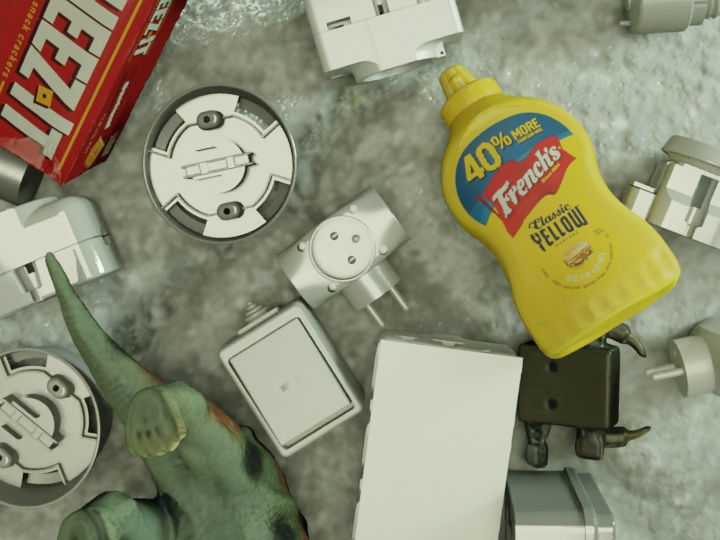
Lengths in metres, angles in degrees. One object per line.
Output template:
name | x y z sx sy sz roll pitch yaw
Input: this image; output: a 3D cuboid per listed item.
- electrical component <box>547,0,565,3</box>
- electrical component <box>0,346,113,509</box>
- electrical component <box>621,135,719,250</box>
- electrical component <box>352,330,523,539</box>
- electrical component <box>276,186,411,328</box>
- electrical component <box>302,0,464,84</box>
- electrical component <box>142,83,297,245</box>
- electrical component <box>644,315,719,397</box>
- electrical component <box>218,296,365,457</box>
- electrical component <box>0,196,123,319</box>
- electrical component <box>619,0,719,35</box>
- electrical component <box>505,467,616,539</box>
electrical component | 0.137 -0.200 0.680 0.061 0.035 0.035 -42 92 0
electrical component | -0.209 0.097 0.692 0.099 0.064 0.099 0 94 1
electrical component | 0.211 -0.050 0.678 0.078 0.058 0.057 21 97 0
electrical component | 0.047 0.119 0.689 0.089 0.061 0.150 7 94 0
electrical component | 0.000 0.000 0.691 0.077 0.044 0.079 -36 93 3
electrical component | 0.016 -0.152 0.677 0.089 0.050 0.055 -16 93 2
electrical component | -0.087 -0.066 0.678 0.099 0.064 0.099 0 94 1
electrical component | 0.220 0.058 0.674 0.079 0.077 0.043 -12 94 2
electrical component | -0.046 0.062 0.688 0.062 0.061 0.096 -32 93 3
electrical component | -0.210 -0.010 0.690 0.095 0.053 0.059 -22 93 2
electrical component | 0.204 -0.170 0.678 0.078 0.040 0.040 -3 94 1
electrical component | 0.122 0.172 0.666 0.057 0.113 0.078 -1 94 4
